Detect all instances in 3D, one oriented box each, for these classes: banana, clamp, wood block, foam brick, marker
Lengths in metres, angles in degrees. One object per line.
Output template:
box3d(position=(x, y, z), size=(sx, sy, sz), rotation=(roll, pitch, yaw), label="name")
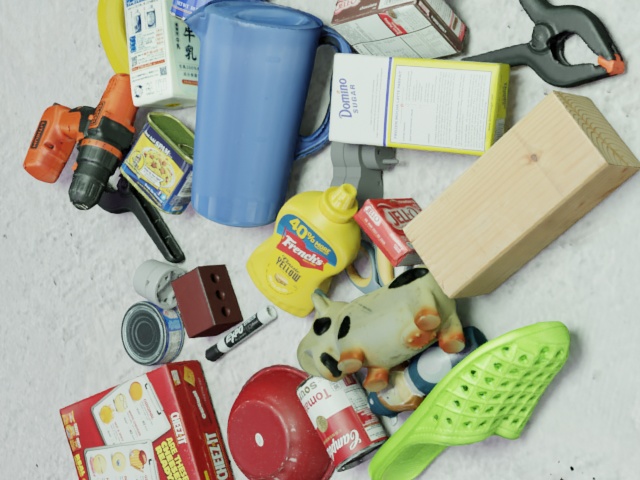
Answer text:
box3d(position=(-0.253, -0.257, 1.392), size=(0.070, 0.037, 0.198), rotation=(-23, 78, 35), label="banana")
box3d(position=(0.220, -0.208, 1.042), size=(0.172, 0.039, 0.120), rotation=(21, 114, 35), label="clamp")
box3d(position=(0.193, -0.040, 1.038), size=(0.206, 0.090, 0.091), rotation=(-44, 66, 29), label="wood block")
box3d(position=(-0.139, 0.076, 1.309), size=(0.051, 0.052, 0.078), rotation=(-27, 76, 34), label="foam brick")
box3d(position=(-0.241, -0.063, 1.390), size=(0.210, 0.036, 0.164), rotation=(10, 97, 32), label="clamp")
box3d(position=(-0.099, 0.116, 1.302), size=(0.121, 0.020, 0.020), rotation=(-37, 71, 31), label="marker")

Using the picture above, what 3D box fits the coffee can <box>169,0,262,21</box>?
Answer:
box3d(position=(-0.109, -0.317, 1.242), size=(0.103, 0.102, 0.140), rotation=(27, 107, 33), label="coffee can")

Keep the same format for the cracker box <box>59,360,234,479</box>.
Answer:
box3d(position=(-0.225, 0.263, 1.369), size=(0.214, 0.071, 0.164), rotation=(-25, 78, 33), label="cracker box")

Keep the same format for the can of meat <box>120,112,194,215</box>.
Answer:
box3d(position=(-0.186, -0.092, 1.302), size=(0.102, 0.057, 0.084), rotation=(44, 115, 20), label="can of meat")

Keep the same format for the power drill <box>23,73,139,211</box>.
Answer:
box3d(position=(-0.309, -0.118, 1.369), size=(0.188, 0.057, 0.184), rotation=(-3, 62, 48), label="power drill")

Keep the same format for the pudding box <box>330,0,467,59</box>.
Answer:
box3d(position=(0.081, -0.222, 1.108), size=(0.114, 0.090, 0.039), rotation=(-5, 60, 41), label="pudding box")

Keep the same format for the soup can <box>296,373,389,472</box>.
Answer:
box3d(position=(0.025, 0.196, 1.183), size=(0.069, 0.068, 0.102), rotation=(-41, 68, 30), label="soup can")

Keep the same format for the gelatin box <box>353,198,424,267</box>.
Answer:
box3d(position=(0.087, -0.009, 1.116), size=(0.030, 0.089, 0.073), rotation=(-49, 64, 27), label="gelatin box")

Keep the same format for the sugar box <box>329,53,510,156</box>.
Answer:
box3d(position=(0.098, -0.138, 1.082), size=(0.176, 0.048, 0.093), rotation=(10, 102, 26), label="sugar box")

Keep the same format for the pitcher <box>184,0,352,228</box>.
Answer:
box3d(position=(-0.069, -0.140, 1.199), size=(0.149, 0.144, 0.243), rotation=(25, 118, 32), label="pitcher")

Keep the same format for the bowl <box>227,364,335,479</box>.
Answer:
box3d(position=(-0.057, 0.230, 1.253), size=(0.162, 0.055, 0.162), rotation=(2, 93, 36), label="bowl")

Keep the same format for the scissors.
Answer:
box3d(position=(0.066, 0.082, 1.181), size=(0.096, 0.016, 0.202), rotation=(4, 94, 38), label="scissors")

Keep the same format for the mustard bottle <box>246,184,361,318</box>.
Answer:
box3d(position=(-0.008, 0.002, 1.168), size=(0.096, 0.058, 0.192), rotation=(43, 137, 7), label="mustard bottle")

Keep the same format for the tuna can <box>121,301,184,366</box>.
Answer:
box3d(position=(-0.218, 0.120, 1.381), size=(0.086, 0.033, 0.086), rotation=(1, 93, 36), label="tuna can")
